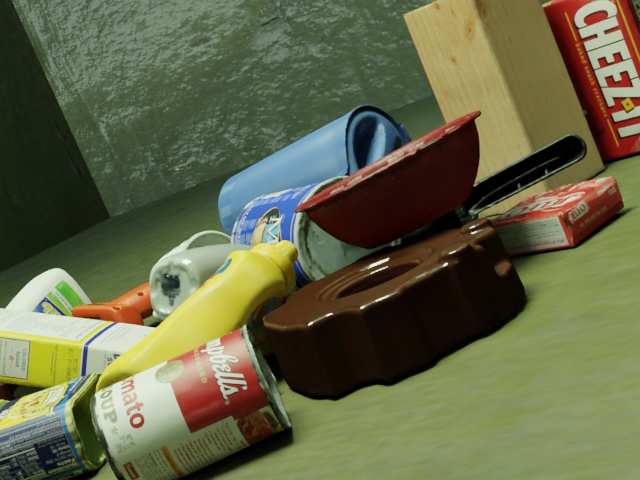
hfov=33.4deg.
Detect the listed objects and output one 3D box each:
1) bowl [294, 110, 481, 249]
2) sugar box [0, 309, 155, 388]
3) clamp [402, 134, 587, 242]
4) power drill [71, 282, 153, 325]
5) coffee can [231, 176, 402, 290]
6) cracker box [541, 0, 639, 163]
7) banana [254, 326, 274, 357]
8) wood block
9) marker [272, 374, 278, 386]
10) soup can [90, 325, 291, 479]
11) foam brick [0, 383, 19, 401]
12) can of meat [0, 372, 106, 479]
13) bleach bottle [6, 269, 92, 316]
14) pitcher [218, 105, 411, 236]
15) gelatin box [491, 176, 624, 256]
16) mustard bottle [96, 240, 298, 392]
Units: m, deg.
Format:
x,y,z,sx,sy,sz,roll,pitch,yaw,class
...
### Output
x,y,z,sx,sy,sz,roll,pitch,yaw,class
0.063,-0.038,0.818,0.162,0.055,0.162,-28,5,2,bowl
-0.200,0.091,0.854,0.176,0.048,0.093,9,8,5,sugar box
0.114,-0.023,0.933,0.164,0.036,0.210,-29,2,-36,clamp
-0.160,0.061,1.162,0.187,0.057,0.185,-28,12,-40,power drill
-0.006,0.001,0.958,0.102,0.103,0.141,-27,9,-26,coffee can
0.241,-0.153,1.051,0.214,0.164,0.072,-15,14,46,cracker box
-0.007,0.055,0.849,0.198,0.037,0.069,-22,9,6,banana
0.171,-0.137,0.994,0.090,0.206,0.090,-30,10,-34,wood block
-0.080,0.120,0.700,0.120,0.020,0.020,-28,9,-29,marker
-0.077,0.102,0.639,0.102,0.068,0.068,-24,8,-1,soup can
-0.262,0.139,0.958,0.053,0.051,0.078,-16,10,31,foam brick
-0.194,0.139,0.761,0.084,0.057,0.102,-20,9,7,can of meat
-0.298,0.112,1.131,0.068,0.102,0.251,-31,14,7,bleach bottle
-0.004,-0.068,1.313,0.243,0.145,0.149,-20,-27,40,pitcher
0.178,-0.017,0.826,0.073,0.030,0.089,-30,10,-36,gelatin box
-0.076,0.061,0.770,0.191,0.058,0.096,-45,-8,-38,mustard bottle
